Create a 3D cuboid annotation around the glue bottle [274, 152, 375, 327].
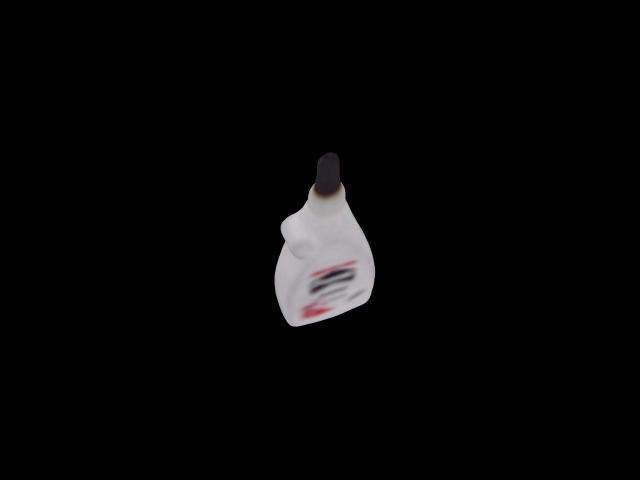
[{"bbox_3d":[0.004,0.001,0.400,0.078,0.173,0.037,-21,58,-13],"label":"glue bottle"}]
